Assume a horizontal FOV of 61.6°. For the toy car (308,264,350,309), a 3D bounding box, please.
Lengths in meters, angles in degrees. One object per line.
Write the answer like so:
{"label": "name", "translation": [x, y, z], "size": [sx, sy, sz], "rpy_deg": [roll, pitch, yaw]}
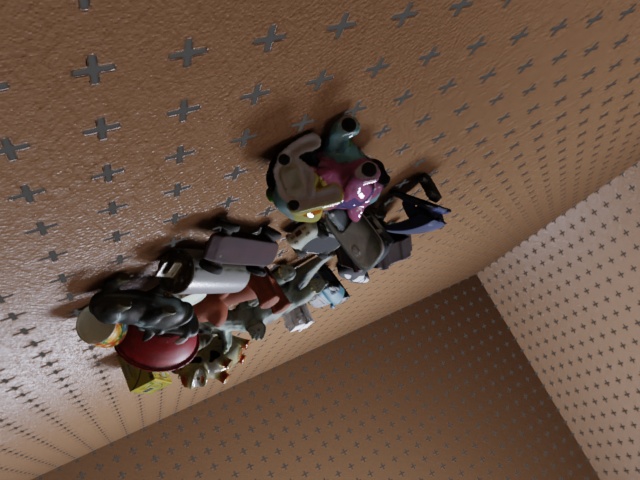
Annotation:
{"label": "toy car", "translation": [0.005, 0.132, 1.428], "size": [0.103, 0.109, 0.161], "rpy_deg": [-39, 160, 4]}

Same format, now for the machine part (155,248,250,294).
{"label": "machine part", "translation": [-0.196, 0.056, 0.931], "size": [0.079, 0.079, 0.243], "rpy_deg": [-33, 164, 19]}

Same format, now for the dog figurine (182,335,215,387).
{"label": "dog figurine", "translation": [-0.335, 0.255, 1.326], "size": [0.172, 0.121, 0.190], "rpy_deg": [-57, 159, -29]}

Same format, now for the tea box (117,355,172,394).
{"label": "tea box", "translation": [-0.440, 0.329, 1.357], "size": [0.068, 0.098, 0.169], "rpy_deg": [-26, 163, -8]}

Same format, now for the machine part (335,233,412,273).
{"label": "machine part", "translation": [0.124, 0.020, 1.237], "size": [0.179, 0.056, 0.179], "rpy_deg": [-11, -165, 3]}

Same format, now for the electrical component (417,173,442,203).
{"label": "electrical component", "translation": [0.234, -0.109, 1.140], "size": [0.021, 0.063, 0.094], "rpy_deg": [-33, 164, 21]}

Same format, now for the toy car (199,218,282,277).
{"label": "toy car", "translation": [-0.134, 0.013, 0.906], "size": [0.202, 0.053, 0.089], "rpy_deg": [9, 108, -63]}

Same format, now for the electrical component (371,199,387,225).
{"label": "electrical component", "translation": [0.123, -0.041, 1.175], "size": [0.045, 0.078, 0.102], "rpy_deg": [-4, 159, 5]}

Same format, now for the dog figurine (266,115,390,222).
{"label": "dog figurine", "translation": [0.019, -0.079, 0.812], "size": [0.191, 0.108, 0.219], "rpy_deg": [-27, 167, -4]}

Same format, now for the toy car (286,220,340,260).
{"label": "toy car", "translation": [-0.002, -0.003, 1.105], "size": [0.073, 0.056, 0.201], "rpy_deg": [-38, 163, 16]}

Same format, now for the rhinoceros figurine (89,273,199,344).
{"label": "rhinoceros figurine", "translation": [-0.284, 0.124, 0.900], "size": [0.190, 0.073, 0.112], "rpy_deg": [22, 123, -40]}

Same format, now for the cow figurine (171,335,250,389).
{"label": "cow figurine", "translation": [-0.265, 0.285, 1.280], "size": [0.195, 0.127, 0.085], "rpy_deg": [-42, 146, -62]}

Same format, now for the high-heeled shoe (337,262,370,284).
{"label": "high-heeled shoe", "translation": [0.064, 0.083, 1.403], "size": [0.145, 0.086, 0.249], "rpy_deg": [-14, 172, -28]}

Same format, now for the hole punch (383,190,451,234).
{"label": "hole punch", "translation": [0.205, -0.047, 1.142], "size": [0.142, 0.116, 0.092], "rpy_deg": [10, 99, -60]}

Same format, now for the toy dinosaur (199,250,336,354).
{"label": "toy dinosaur", "translation": [-0.120, 0.142, 1.278], "size": [0.405, 0.131, 0.192], "rpy_deg": [-26, -178, -29]}

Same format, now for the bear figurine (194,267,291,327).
{"label": "bear figurine", "translation": [-0.181, 0.127, 1.097], "size": [0.196, 0.132, 0.120], "rpy_deg": [-34, 158, -1]}

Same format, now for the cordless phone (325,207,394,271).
{"label": "cordless phone", "translation": [0.058, -0.022, 0.967], "size": [0.089, 0.147, 0.184], "rpy_deg": [-38, 166, 7]}
